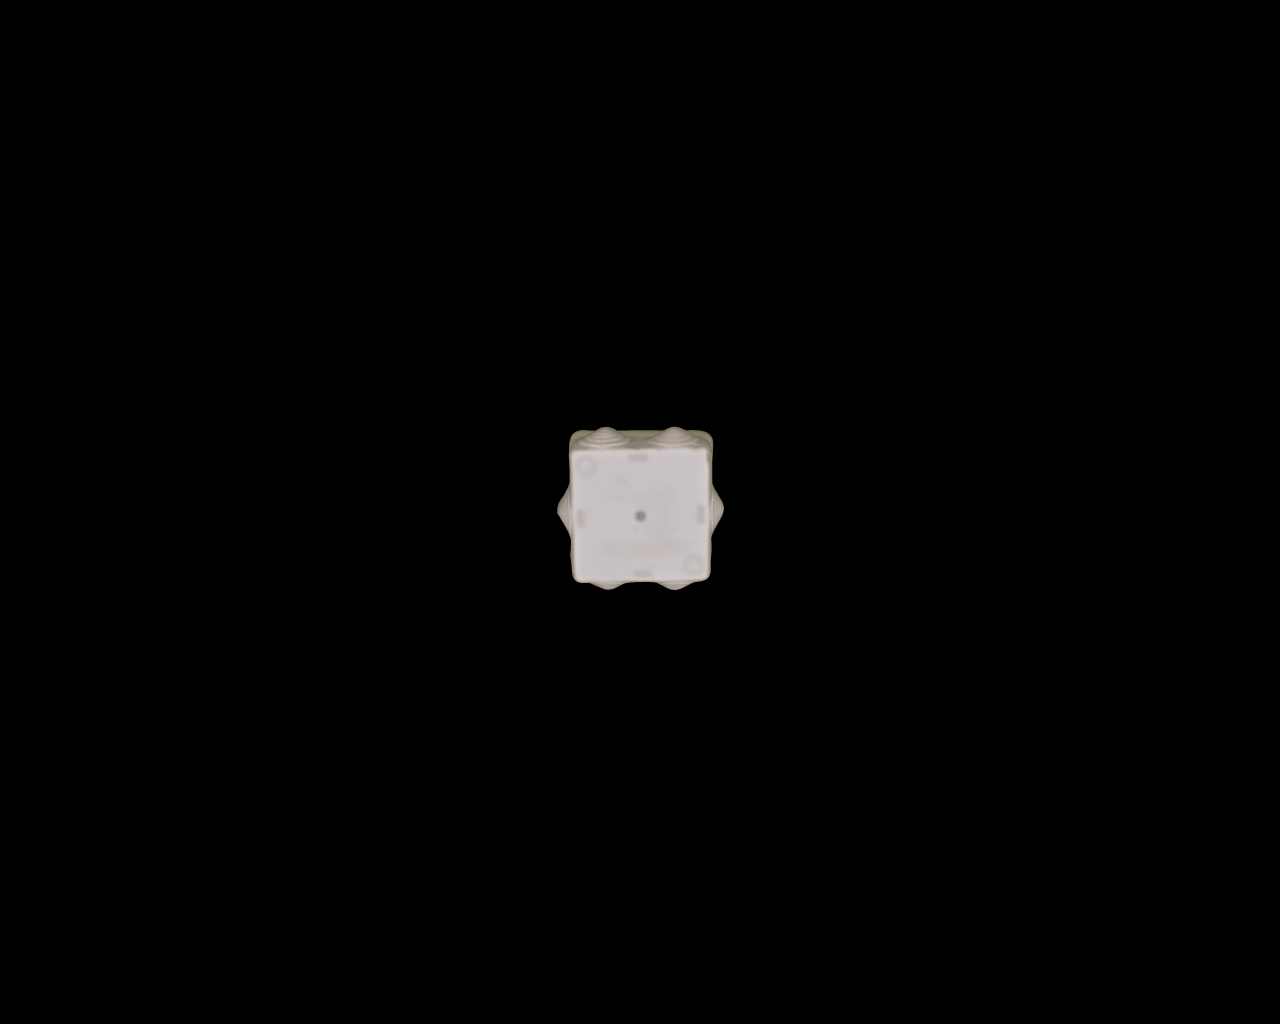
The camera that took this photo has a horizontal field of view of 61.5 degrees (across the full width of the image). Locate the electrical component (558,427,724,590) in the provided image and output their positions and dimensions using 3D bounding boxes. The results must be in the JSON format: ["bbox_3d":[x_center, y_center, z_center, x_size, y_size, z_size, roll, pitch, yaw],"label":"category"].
[{"bbox_3d":[0.001,-0.003,0.650,0.100,0.099,0.048,0,13,0],"label":"electrical component"}]
